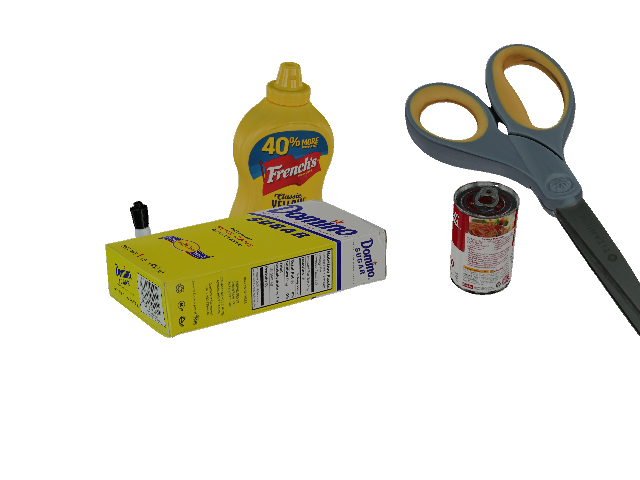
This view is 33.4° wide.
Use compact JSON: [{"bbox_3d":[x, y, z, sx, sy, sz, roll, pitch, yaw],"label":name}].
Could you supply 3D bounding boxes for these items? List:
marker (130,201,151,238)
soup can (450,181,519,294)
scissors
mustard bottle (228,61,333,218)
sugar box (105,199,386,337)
[{"bbox_3d":[-0.191,0.015,1.170,0.020,0.121,0.020,-5,21,2],"label":"marker"},{"bbox_3d":[0.172,-0.002,1.127,0.068,0.102,0.068,-1,35,1],"label":"soup can"},{"bbox_3d":[0.093,-0.025,0.510,0.096,0.201,0.016,-7,-42,6],"label":"scissors"},{"bbox_3d":[-0.036,-0.075,1.013,0.096,0.192,0.058,-5,28,-20],"label":"mustard bottle"},{"bbox_3d":[-0.050,0.014,0.746,0.175,0.048,0.093,-17,26,-31],"label":"sugar box"}]
